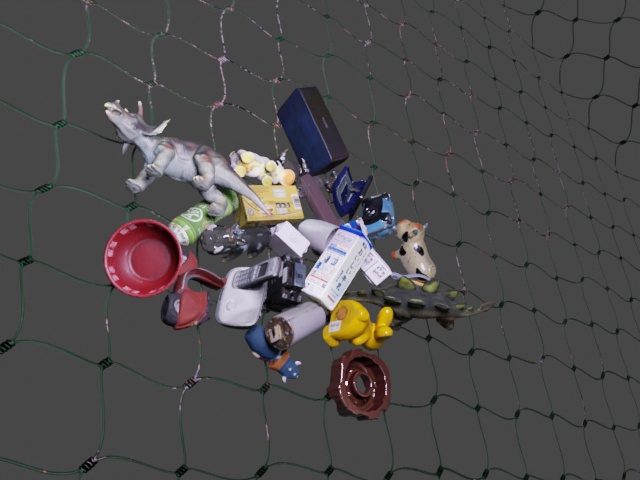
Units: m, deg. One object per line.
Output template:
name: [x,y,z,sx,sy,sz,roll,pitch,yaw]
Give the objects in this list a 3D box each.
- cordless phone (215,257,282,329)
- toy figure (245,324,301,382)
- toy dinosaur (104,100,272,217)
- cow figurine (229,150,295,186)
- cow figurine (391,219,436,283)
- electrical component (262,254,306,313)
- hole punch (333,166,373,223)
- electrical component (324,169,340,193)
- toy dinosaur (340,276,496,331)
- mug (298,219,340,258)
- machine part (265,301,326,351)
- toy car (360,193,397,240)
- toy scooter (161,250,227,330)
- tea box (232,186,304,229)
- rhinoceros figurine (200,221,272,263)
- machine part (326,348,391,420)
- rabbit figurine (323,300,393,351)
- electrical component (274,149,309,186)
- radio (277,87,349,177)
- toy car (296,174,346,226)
cordless phone: [-0.145,0.117,1.188,0.088,0.184,0.146,29,55,-28]
toy figure: [-0.106,0.259,1.234,0.154,0.064,0.058,49,12,-14]
toy dinosaur: [-0.293,-0.172,1.211,0.405,0.131,0.192,21,49,-17]
cow figurine: [-0.151,-0.183,1.392,0.167,0.098,0.068,17,102,-30]
cow figurine: [0.278,0.031,1.571,0.085,0.127,0.195,-22,86,-43]
electrical component: [-0.082,0.102,1.273,0.058,0.134,0.115,15,63,-30]
hole punch: [0.084,-0.132,1.521,0.092,0.115,0.142,22,51,3]
electrical component: [0.037,-0.164,1.529,0.021,0.094,0.063,29,80,19]
toy dinosaur: [0.232,0.162,1.427,0.472,0.198,0.105,0,62,2]
mug: [-0.003,-0.004,1.408,0.107,0.109,0.081,27,48,31]
machine part: [-0.054,0.196,1.249,0.079,0.079,0.243,64,24,5]
toy car: [0.172,-0.056,1.562,0.102,0.109,0.162,53,33,-35]
toy scooter: [-0.269,0.114,1.173,0.135,0.075,0.184,17,56,-29]
tea box: [-0.135,-0.083,1.362,0.169,0.068,0.098,-3,71,-36]
rhinoceros figurine: [-0.196,0.004,1.251,0.190,0.112,0.073,-4,74,-46]
machine part: [0.099,0.361,1.339,0.179,0.056,0.179,16,60,-31]
rabbit figurine: [0.114,0.220,1.369,0.173,0.162,0.122,44,36,-34]
electrical component: [-0.082,-0.197,1.467,0.102,0.045,0.078,30,54,-22]
radio: [-0.024,-0.296,1.498,0.073,0.131,0.229,-17,80,-40]
toy car: [0.000,-0.085,1.471,0.089,0.053,0.202,-36,97,-45]
